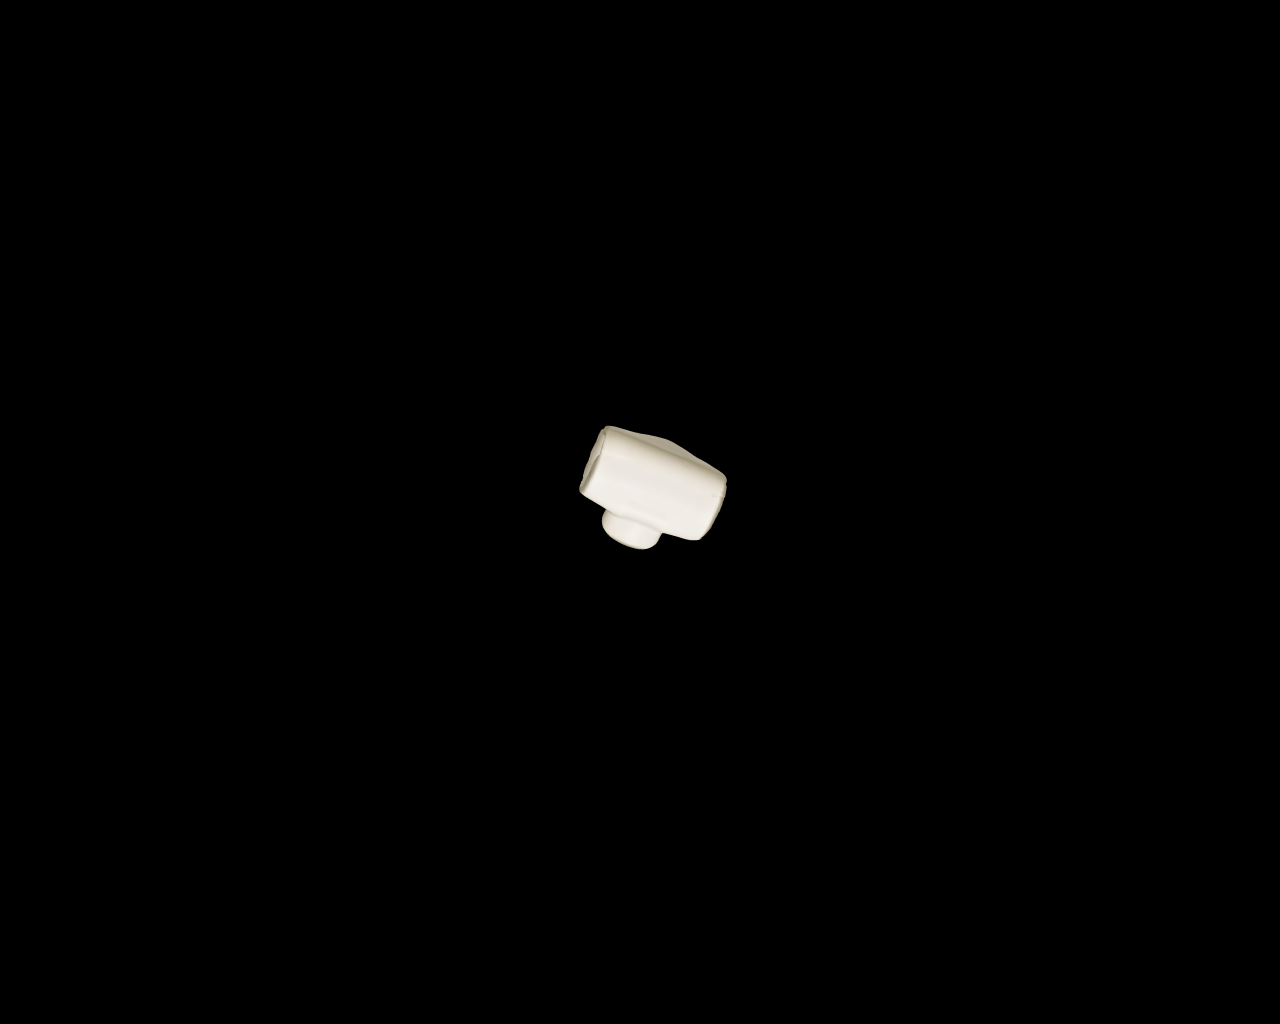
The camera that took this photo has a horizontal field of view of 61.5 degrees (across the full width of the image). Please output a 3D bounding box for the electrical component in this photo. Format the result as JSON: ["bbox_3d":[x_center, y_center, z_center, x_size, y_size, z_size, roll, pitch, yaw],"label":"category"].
[{"bbox_3d":[0.001,-0.003,0.650,0.077,0.079,0.043,22,25,-10],"label":"electrical component"}]
